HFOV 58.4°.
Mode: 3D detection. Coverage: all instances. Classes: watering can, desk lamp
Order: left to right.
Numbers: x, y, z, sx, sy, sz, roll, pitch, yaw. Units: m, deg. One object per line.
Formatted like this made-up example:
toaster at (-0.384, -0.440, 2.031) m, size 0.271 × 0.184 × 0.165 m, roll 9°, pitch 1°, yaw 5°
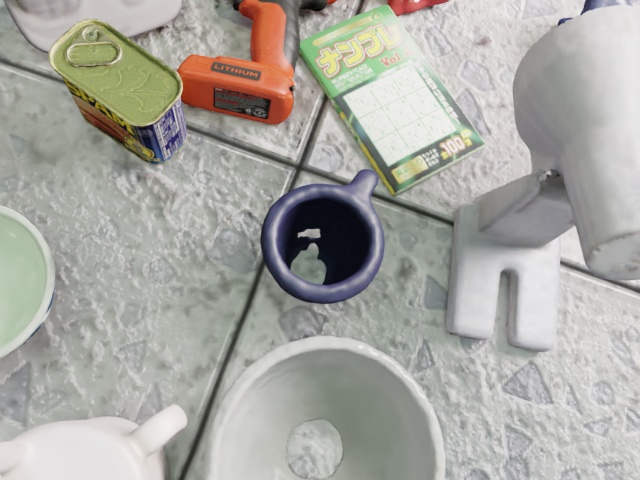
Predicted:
watering can at (-0.155, 0.164, 0.336) m, size 0.101 × 0.194 × 0.173 m, roll 28°, pitch 72°, yaw 1°
desk lamp at (0.187, -0.032, 0.433) m, size 0.118 × 0.213 × 0.203 m, roll 10°, pitch 72°, yaw -5°

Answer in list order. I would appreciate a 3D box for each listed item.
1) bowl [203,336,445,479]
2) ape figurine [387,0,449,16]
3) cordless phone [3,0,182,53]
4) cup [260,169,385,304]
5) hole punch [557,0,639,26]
bowl at (0.002, 0.158, 0.423) m, size 0.167 × 0.074 × 0.167 m, roll 2°, pitch 73°, yaw -7°
ape figurine at (0.105, -0.271, 0.555) m, size 0.078 × 0.092 × 0.076 m, roll 22°, pitch 72°, yaw -1°
cordless phone at (-0.195, -0.244, 0.456) m, size 0.148 × 0.185 × 0.094 m, roll -24°, pitch 78°, yaw -14°
cup at (0.004, 0.002, 0.459) m, size 0.091 × 0.095 × 0.118 m, roll 33°, pitch 72°, yaw 3°
hole punch at (0.298, -0.193, 0.561) m, size 0.108 × 0.091 × 0.101 m, roll 10°, pitch 73°, yaw -5°
